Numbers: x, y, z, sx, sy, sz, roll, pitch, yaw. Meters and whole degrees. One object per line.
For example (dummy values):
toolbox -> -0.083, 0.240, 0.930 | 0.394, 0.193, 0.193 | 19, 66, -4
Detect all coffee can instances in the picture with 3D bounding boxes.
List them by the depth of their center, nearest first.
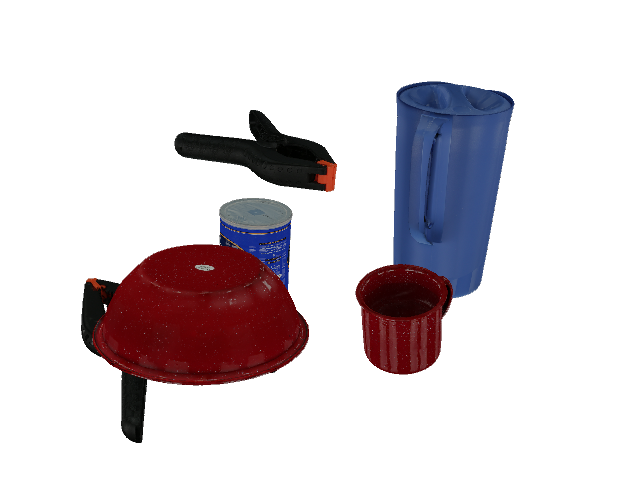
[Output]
coffee can -> -0.094, 0.023, 1.521 | 0.103, 0.140, 0.103 | 3, 24, -1

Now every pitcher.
pitcher -> 0.143, -0.055, 1.248 | 0.149, 0.243, 0.145 | -7, 26, -20

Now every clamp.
clamp -> -0.151, 0.094, 1.003 | 0.164, 0.036, 0.210 | -18, 40, -30
clamp -> -0.060, -0.086, 1.062 | 0.120, 0.039, 0.172 | -25, 36, -33

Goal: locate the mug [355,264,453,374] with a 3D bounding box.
mug -> 0.093, 0.079, 1.113 | 0.117, 0.081, 0.093 | -30, 43, -32

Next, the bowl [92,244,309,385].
bowl -> -0.087, 0.045, 0.790 | 0.162, 0.055, 0.162 | 2, 22, -1
